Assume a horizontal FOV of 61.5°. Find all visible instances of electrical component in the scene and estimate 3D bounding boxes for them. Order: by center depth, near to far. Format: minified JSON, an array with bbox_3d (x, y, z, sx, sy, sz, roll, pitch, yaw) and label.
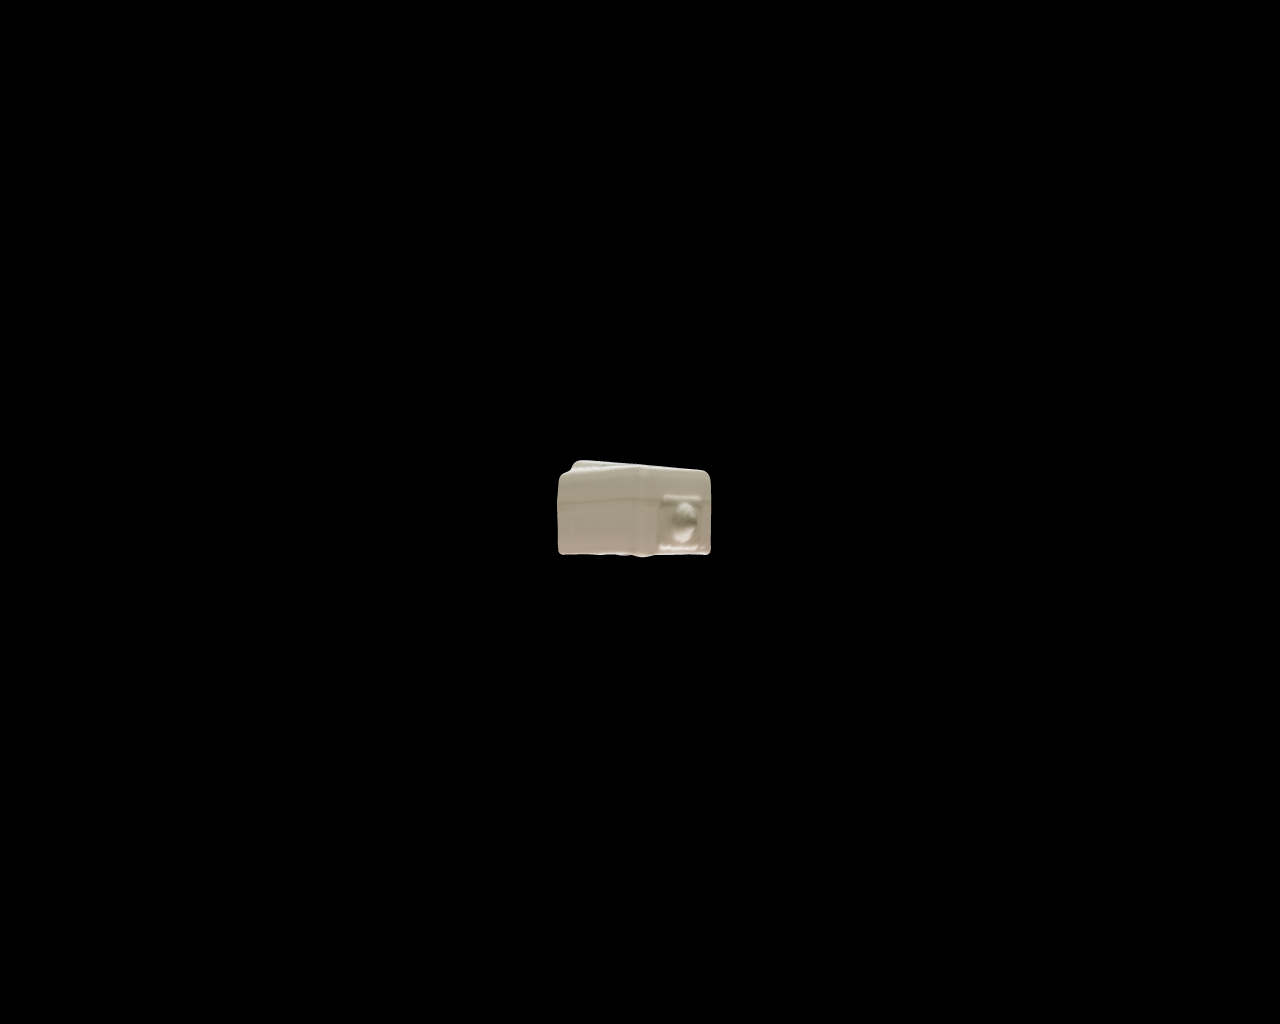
[{"bbox_3d":[0.001,-0.003,0.650,0.062,0.061,0.096,2,-3,-43],"label":"electrical component"}]
